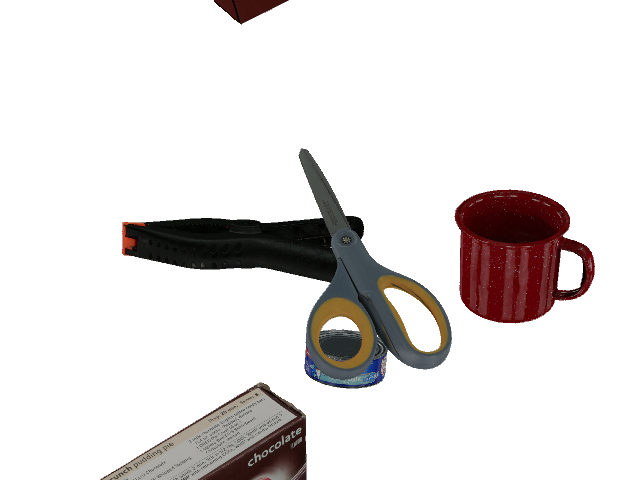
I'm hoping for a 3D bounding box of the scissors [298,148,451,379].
[{"bbox_3d":[0.005,0.016,0.689,0.096,0.016,0.202,-27,52,-20],"label":"scissors"}]

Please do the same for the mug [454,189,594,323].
[{"bbox_3d":[0.168,0.017,0.884,0.117,0.081,0.093,12,34,23],"label":"mug"}]

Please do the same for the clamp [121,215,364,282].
[{"bbox_3d":[-0.055,0.005,0.863,0.210,0.036,0.164,1,12,-8],"label":"clamp"}]

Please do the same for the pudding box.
[{"bbox_3d":[-0.058,0.132,0.505,0.113,0.090,0.039,-30,46,-34],"label":"pudding box"}]

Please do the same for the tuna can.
[{"bbox_3d":[0.026,0.123,1.109,0.086,0.034,0.086,4,15,-1],"label":"tuna can"}]

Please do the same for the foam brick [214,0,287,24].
[{"bbox_3d":[-0.057,-0.238,0.942,0.078,0.051,0.053,-31,47,-15],"label":"foam brick"}]
